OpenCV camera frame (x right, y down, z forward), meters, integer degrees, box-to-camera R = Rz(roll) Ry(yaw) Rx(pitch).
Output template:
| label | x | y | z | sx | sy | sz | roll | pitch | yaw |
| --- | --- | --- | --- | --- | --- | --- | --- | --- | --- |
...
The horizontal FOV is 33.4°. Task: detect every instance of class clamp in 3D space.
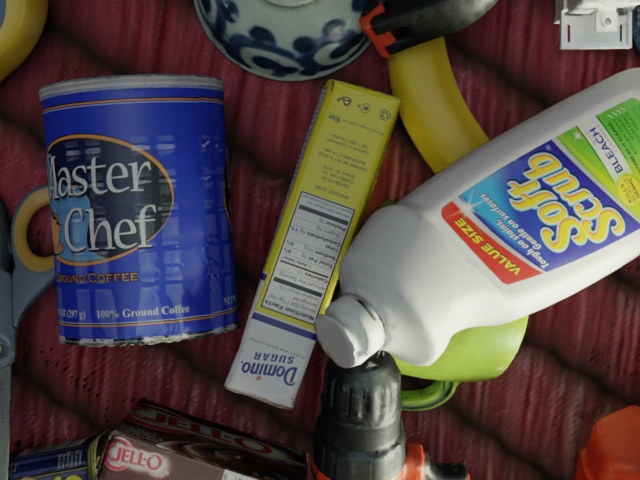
| label | x | y | z | sx | sy | sz | roll | pitch | yaw |
| --- | --- | --- | --- | --- | --- | --- | --- | --- | --- |
| clamp | 0.090 | -0.173 | 0.600 | 0.171 | 0.120 | 0.039 | -33 | 127 | 6 |

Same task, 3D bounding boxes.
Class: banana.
| label | x | y | z | sx | sy | sz | roll | pitch | yaw |
| --- | --- | --- | --- | --- | --- | --- | --- | --- | --- |
| banana | 0.090 | -0.065 | 0.628 | 0.069 | 0.037 | 0.198 | -27 | 92 | 2 |

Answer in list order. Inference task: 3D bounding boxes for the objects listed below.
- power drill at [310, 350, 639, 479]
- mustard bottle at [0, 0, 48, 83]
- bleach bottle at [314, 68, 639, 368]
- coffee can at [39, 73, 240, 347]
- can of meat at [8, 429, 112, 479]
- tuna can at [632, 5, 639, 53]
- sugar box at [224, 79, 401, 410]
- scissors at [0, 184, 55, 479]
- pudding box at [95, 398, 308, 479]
| label | x | y | z | sx | sy | sz | roll | pitch | yaw |
| --- | --- | --- | --- | --- | --- | --- | --- | --- | --- |
| power drill | 0.088 | 0.131 | 0.595 | 0.187 | 0.057 | 0.184 | 1 | 125 | 0 |
| mustard bottle | -0.214 | -0.127 | 0.618 | 0.096 | 0.058 | 0.191 | 35 | 91 | 12 |
| bleach bottle | 0.103 | -0.001 | 0.556 | 0.250 | 0.068 | 0.102 | -31 | 91 | -31 |
| coffee can | -0.100 | -0.017 | 0.599 | 0.103 | 0.103 | 0.140 | -4 | 92 | 0 |
| can of meat | -0.157 | 0.171 | 0.630 | 0.084 | 0.057 | 0.102 | -11 | 91 | 4 |
| tuna can | 0.227 | -0.134 | 0.626 | 0.086 | 0.034 | 0.086 | 0 | 92 | 1 |
| sugar box | -0.004 | 0.001 | 0.604 | 0.048 | 0.093 | 0.176 | 17 | 93 | 0 |
| scissors | -0.169 | 0.052 | 0.623 | 0.096 | 0.016 | 0.202 | -17 | 78 | -7 |
| pudding box | -0.064 | 0.131 | 0.611 | 0.113 | 0.090 | 0.039 | 20 | 94 | -1 |
